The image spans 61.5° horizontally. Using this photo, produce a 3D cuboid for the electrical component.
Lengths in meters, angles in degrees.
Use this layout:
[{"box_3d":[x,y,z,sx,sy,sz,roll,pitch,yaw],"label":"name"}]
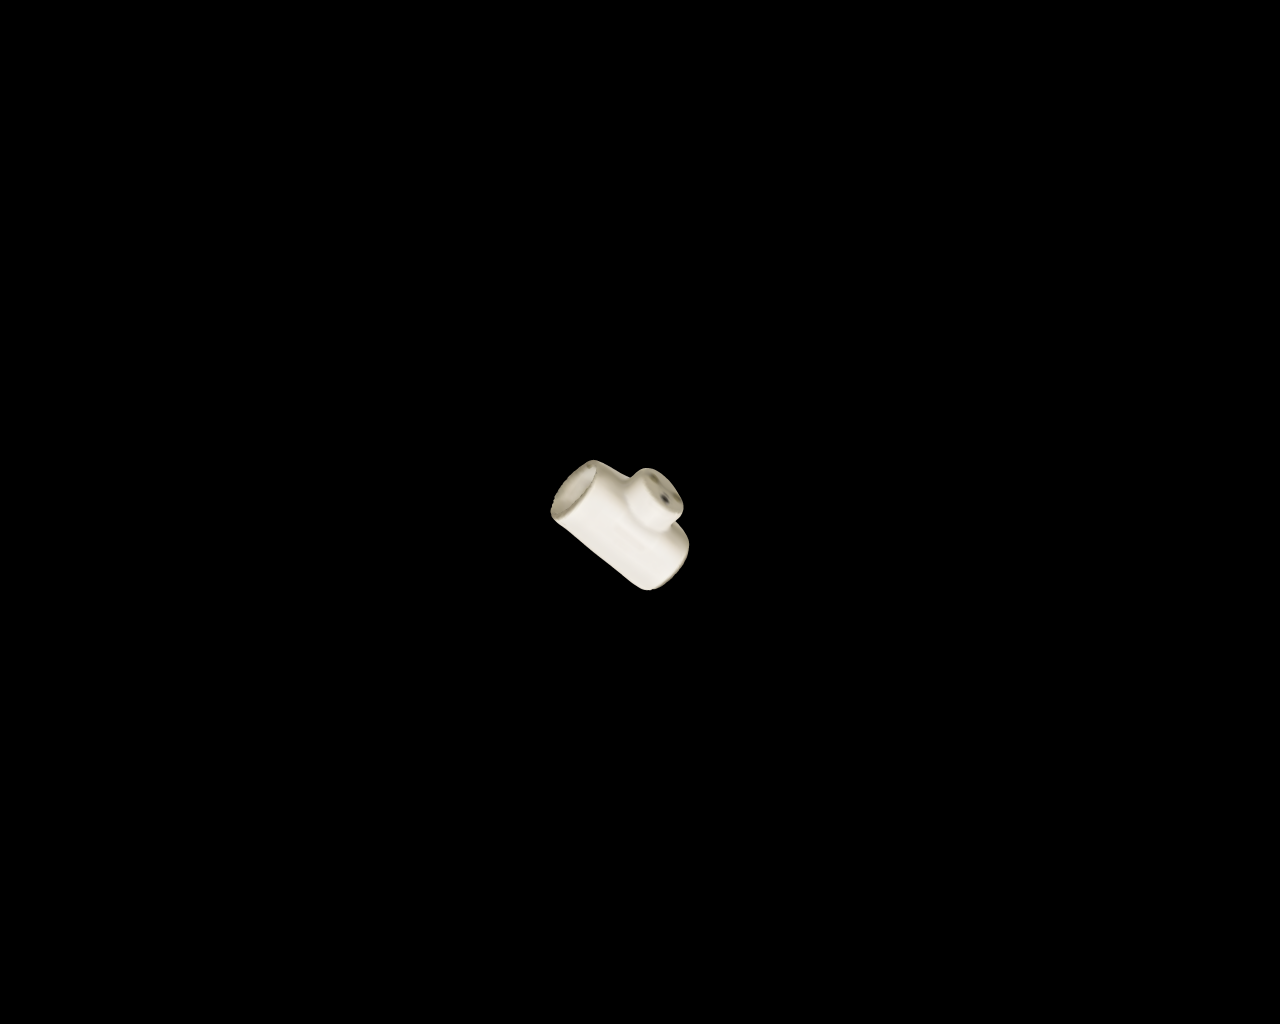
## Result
[{"box_3d":[0.001,-0.003,0.650,0.077,0.079,0.043,39,24,-22],"label":"electrical component"}]
